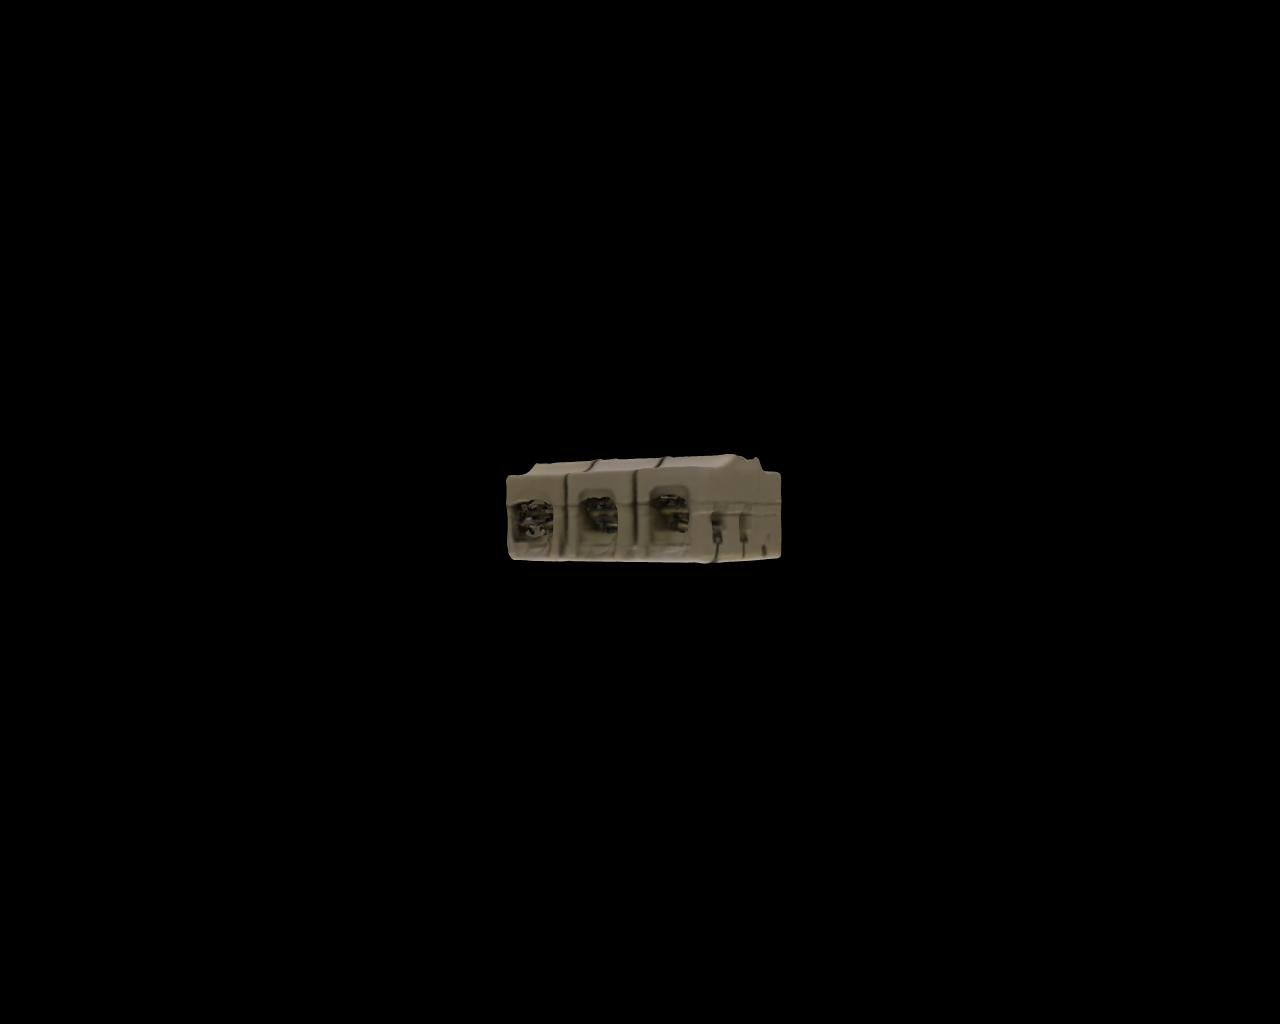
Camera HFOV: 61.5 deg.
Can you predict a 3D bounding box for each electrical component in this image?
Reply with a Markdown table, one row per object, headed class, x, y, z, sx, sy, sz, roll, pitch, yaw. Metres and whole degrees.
| class | x | y | z | sx | sy | sz | roll | pitch | yaw |
| --- | --- | --- | --- | --- | --- | --- | --- | --- | --- |
| electrical component | 0.001 | -0.003 | 0.650 | 0.150 | 0.061 | 0.089 | 0 | 0 | 37 |
